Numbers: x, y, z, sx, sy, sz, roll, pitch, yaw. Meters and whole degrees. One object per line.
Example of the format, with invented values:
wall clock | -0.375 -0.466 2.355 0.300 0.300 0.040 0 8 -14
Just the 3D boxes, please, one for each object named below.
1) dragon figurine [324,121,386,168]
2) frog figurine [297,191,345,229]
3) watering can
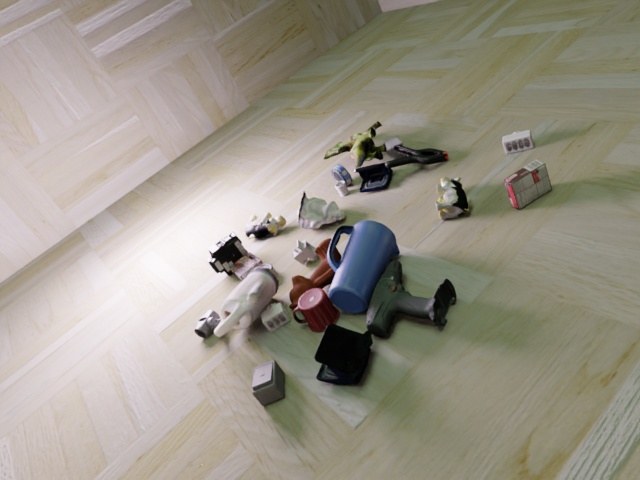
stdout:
dragon figurine | 0.124 -0.345 2.001 0.241 0.121 0.418 -13 21 33
frog figurine | 0.005 -0.089 1.771 0.159 0.120 0.140 13 28 2
watering can | -0.191 0.163 1.444 0.229 0.104 0.341 -51 6 -40
